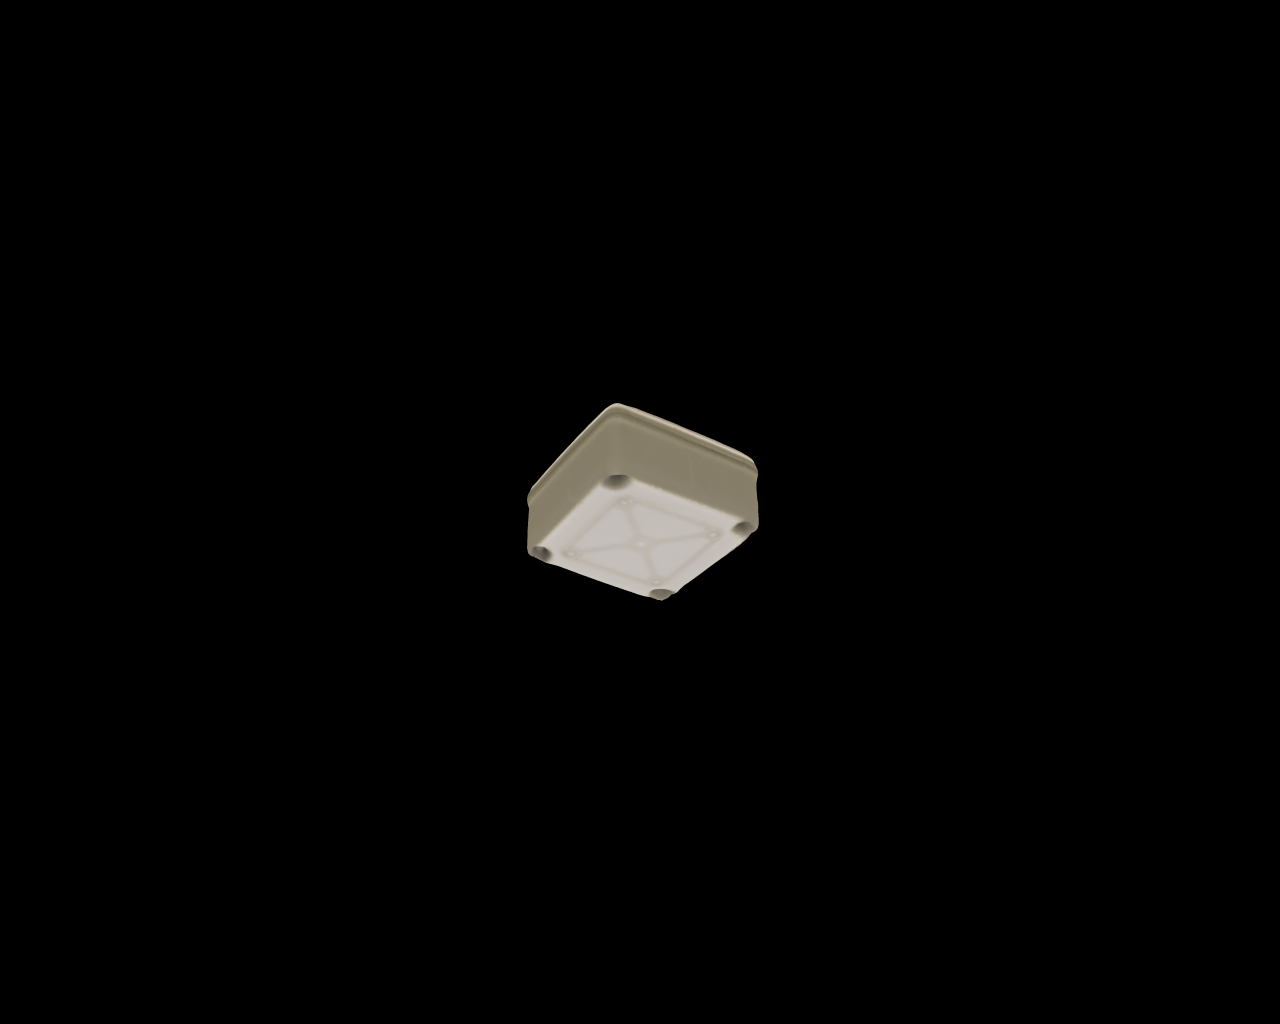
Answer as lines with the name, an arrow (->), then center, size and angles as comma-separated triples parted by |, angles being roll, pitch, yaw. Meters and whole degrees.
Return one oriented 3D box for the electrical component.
electrical component -> 0.001, -0.003, 0.650 | 0.109, 0.056, 0.108 | 21, -40, -26
